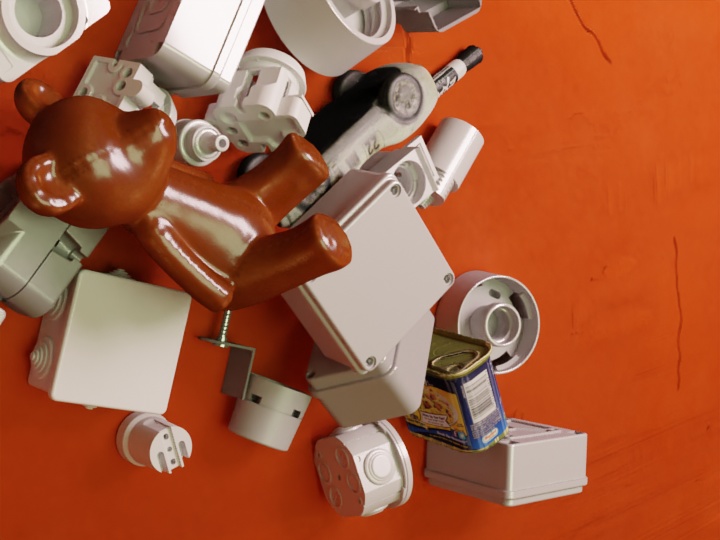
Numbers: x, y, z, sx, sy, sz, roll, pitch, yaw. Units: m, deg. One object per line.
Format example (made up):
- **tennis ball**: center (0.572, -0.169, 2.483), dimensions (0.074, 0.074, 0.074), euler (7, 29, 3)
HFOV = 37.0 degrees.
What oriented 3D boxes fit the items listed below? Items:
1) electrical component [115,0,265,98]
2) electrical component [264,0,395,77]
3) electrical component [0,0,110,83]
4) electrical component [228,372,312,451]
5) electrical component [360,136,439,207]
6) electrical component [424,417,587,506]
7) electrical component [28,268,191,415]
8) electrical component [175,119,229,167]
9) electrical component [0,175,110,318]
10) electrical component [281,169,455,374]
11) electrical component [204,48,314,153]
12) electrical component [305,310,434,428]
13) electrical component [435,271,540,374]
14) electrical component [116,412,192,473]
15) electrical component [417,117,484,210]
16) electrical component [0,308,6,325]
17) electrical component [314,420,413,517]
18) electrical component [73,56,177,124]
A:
- **electrical component**: center (-0.113, -0.181, 0.752), dimensions (0.057, 0.078, 0.113), euler (28, 78, -36)
- **electrical component**: center (-0.017, -0.208, 0.812), dimensions (0.108, 0.060, 0.108), euler (30, 49, -42)
- **electrical component**: center (-0.255, -0.152, 0.648), dimensions (0.186, 0.060, 0.105), euler (-45, 121, -27)
- **electrical component**: center (-0.071, 0.110, 0.838), dimensions (0.055, 0.055, 0.047), euler (26, 83, -39)
- **electrical component**: center (0.022, -0.073, 0.887), dimensions (0.081, 0.064, 0.042), euler (-40, 119, -29)
- **electrical component**: center (0.133, 0.171, 0.980), dimensions (0.109, 0.109, 0.056), euler (0, 93, -40)
- **electrical component**: center (-0.175, 0.048, 0.747), dimensions (0.100, 0.048, 0.099), euler (15, 86, -40)
- **electrical component**: center (-0.115, -0.091, 0.771), dimensions (0.035, 0.061, 0.035), euler (-6, 99, -39)
- **electrical component**: center (-0.213, -0.025, 0.703), dimensions (0.059, 0.054, 0.095), euler (45, 67, -34)
- **electrical component**: center (0.000, 0.000, 0.790), dimensions (0.108, 0.056, 0.108), euler (-46, 124, -19)
- **electrical component**: center (-0.072, -0.126, 0.799), dimensions (0.058, 0.078, 0.057), euler (58, 39, -51)
- **electrical component**: center (0.009, 0.061, 0.858), dimensions (0.057, 0.078, 0.113), euler (56, 31, -33)
- **electrical component**: center (0.116, 0.050, 0.996), dimensions (0.099, 0.064, 0.099), euler (0, 90, -27)
- **electrical component**: center (-0.149, 0.125, 0.780), dimensions (0.040, 0.046, 0.040), euler (-6, 99, -39)
- **electrical component**: center (0.071, -0.088, 0.939), dimensions (0.043, 0.043, 0.081), euler (43, 69, -35)
- **electrical component**: center (-0.280, 0.038, 0.658), dimensions (0.100, 0.048, 0.099), euler (41, 70, -35)
- **electrical component**: center (0.003, 0.163, 0.890), dimensions (0.051, 0.080, 0.080), euler (-16, 105, -33)
- **electrical component**: center (-0.158, -0.113, 0.736), dimensions (0.055, 0.066, 0.048), euler (44, 65, -56)
